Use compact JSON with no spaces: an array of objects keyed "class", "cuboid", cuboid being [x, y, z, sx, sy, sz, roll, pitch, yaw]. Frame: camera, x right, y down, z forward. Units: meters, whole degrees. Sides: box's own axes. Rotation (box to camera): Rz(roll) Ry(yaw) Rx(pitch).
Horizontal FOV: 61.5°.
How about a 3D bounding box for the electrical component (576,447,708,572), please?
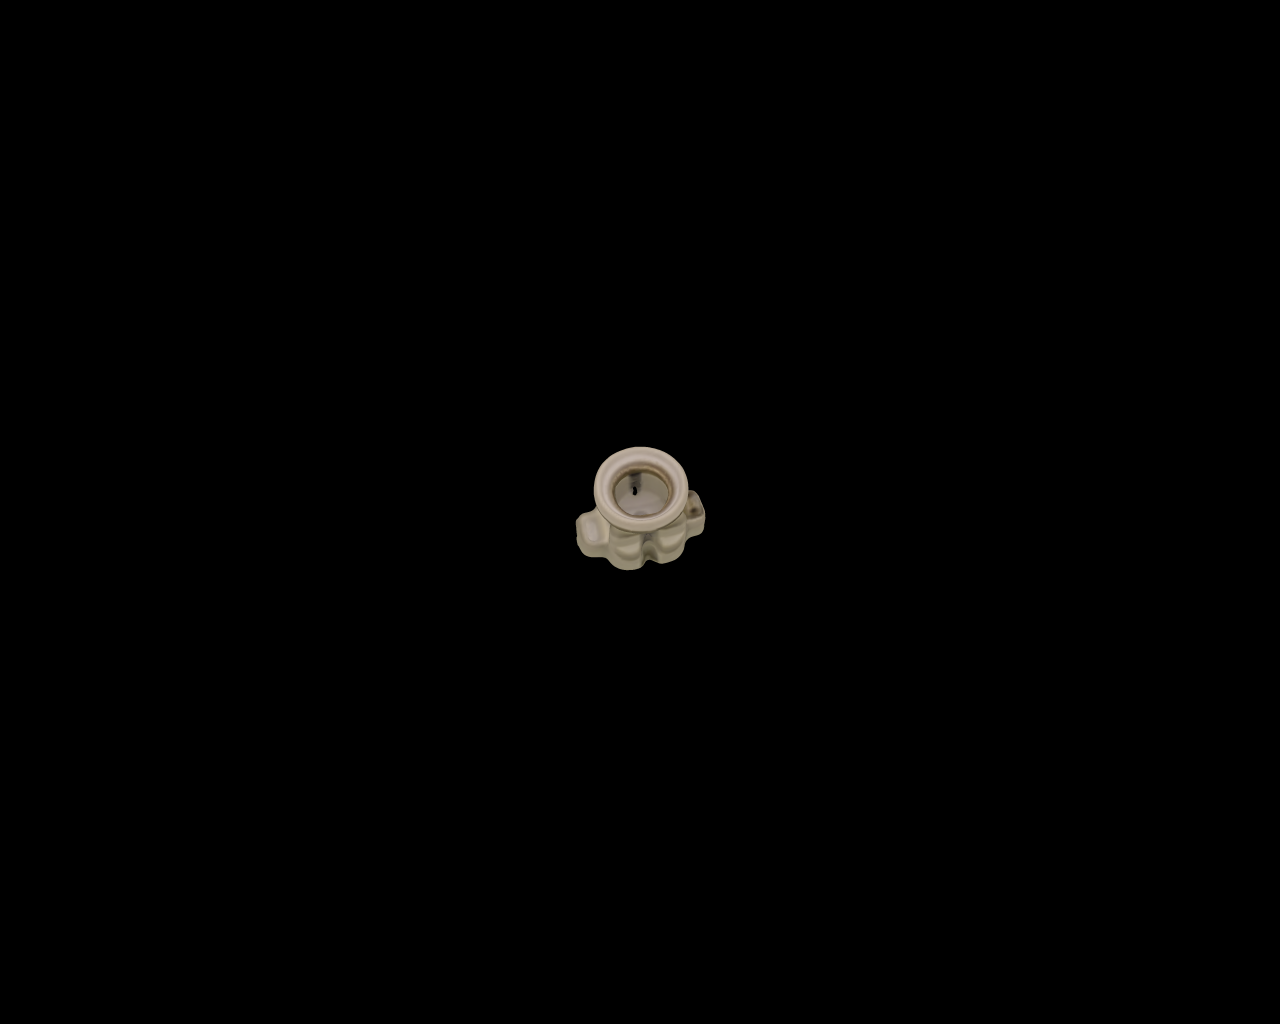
[{"class":"electrical component","cuboid":[0.001,-0.003,0.650,0.078,0.058,0.056,-11,-29,-6]}]
